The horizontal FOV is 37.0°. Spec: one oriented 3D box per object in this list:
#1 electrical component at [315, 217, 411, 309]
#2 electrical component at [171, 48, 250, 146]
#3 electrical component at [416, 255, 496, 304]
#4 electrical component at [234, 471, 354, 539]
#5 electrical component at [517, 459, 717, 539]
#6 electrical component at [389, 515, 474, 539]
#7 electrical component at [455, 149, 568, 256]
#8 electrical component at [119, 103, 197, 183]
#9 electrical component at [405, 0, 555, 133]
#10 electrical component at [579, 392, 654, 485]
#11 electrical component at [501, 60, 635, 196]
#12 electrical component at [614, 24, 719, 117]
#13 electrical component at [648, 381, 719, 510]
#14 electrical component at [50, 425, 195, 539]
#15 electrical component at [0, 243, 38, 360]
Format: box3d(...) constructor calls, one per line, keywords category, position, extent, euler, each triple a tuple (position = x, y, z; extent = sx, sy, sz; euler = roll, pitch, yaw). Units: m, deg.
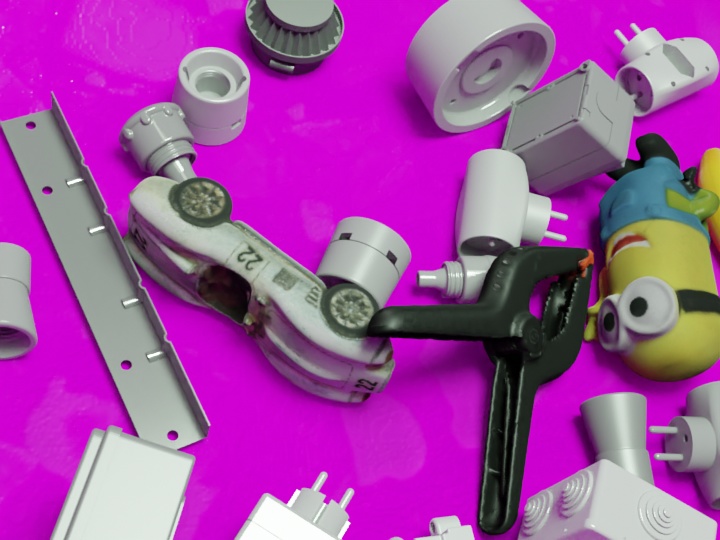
box3d(category="electrical component", position=(0.000, 0.000, 0.718), extent=(0.055, 0.055, 0.047), euler=(26, 61, 1))
box3d(category="electrical component", position=(-0.106, -0.125, 0.767), extent=(0.055, 0.047, 0.055), euler=(7, 59, -11))
box3d(category="electrical component", position=(0.070, 0.007, 0.744), extent=(0.061, 0.035, 0.035), euler=(1, 60, -11))
box3d(category="electrical component", position=(-0.031, 0.153, 0.624), extent=(0.066, 0.047, 0.076), euler=(31, 58, 5))
box3d(category="electrical component", position=(0.149, 0.161, 0.636), extent=(0.100, 0.099, 0.048), euler=(30, 53, -10))
box3d(category="electrical component", position=(0.038, 0.179, 0.629), extent=(0.055, 0.048, 0.066), euler=(-1, 61, -24))
box3d(category="electrical component", position=(0.112, -0.039, 0.776), extent=(0.079, 0.043, 0.077), euler=(14, 58, -7))
box3d(category="electrical component", position=(-0.132, -0.080, 0.737), extent=(0.048, 0.048, 0.062), euler=(-27, 77, -26))
box3d(category="electrical component", position=(0.085, -0.163, 0.807), extent=(0.108, 0.108, 0.060), euler=(-21, 62, -25))
box3d(category="electrical component", position=(0.170, 0.117, 0.702), extent=(0.044, 0.044, 0.065), euler=(2, 65, -14))
box3d(category="electrical component", position=(0.151, -0.099, 0.801), extent=(0.061, 0.096, 0.061), euler=(35, 54, -26))
box3d(category="electrical component", position=(0.242, -0.172, 0.888), extent=(0.077, 0.043, 0.079), euler=(-25, 69, -26))
box3d(category="electrical component", position=(0.230, 0.116, 0.716), extent=(0.079, 0.044, 0.077), euler=(4, 60, -12))
box3d(category="electrical component", position=(-0.134, 0.153, 0.562), extent=(0.056, 0.108, 0.108), euler=(20, 57, -8))
box3d(category="electrical component", position=(-0.220, 0.016, 0.659), extent=(0.044, 0.044, 0.065), euler=(0, 56, -15))
